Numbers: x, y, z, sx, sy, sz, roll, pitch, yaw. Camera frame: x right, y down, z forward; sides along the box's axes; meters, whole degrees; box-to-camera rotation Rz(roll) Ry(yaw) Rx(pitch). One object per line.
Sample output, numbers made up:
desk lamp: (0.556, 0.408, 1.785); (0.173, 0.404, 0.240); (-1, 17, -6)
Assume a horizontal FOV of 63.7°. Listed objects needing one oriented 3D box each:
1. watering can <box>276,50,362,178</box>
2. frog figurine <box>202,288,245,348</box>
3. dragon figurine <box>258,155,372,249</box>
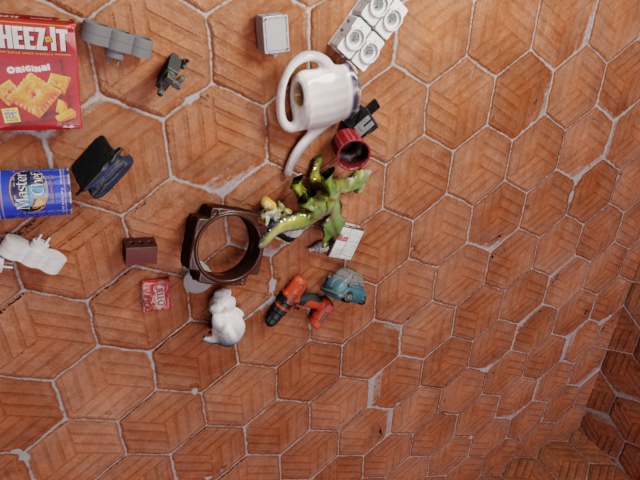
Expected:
watering can: (-0.008, -0.322, 1.311); (0.226, 0.106, 0.339); (-18, 138, -21)
frog figurine: (-0.262, 0.216, 1.460); (0.137, 0.123, 0.158); (-1, 113, -66)
dragon figurine: (0.004, -0.071, 1.406); (0.416, 0.123, 0.238); (-51, 134, -21)
